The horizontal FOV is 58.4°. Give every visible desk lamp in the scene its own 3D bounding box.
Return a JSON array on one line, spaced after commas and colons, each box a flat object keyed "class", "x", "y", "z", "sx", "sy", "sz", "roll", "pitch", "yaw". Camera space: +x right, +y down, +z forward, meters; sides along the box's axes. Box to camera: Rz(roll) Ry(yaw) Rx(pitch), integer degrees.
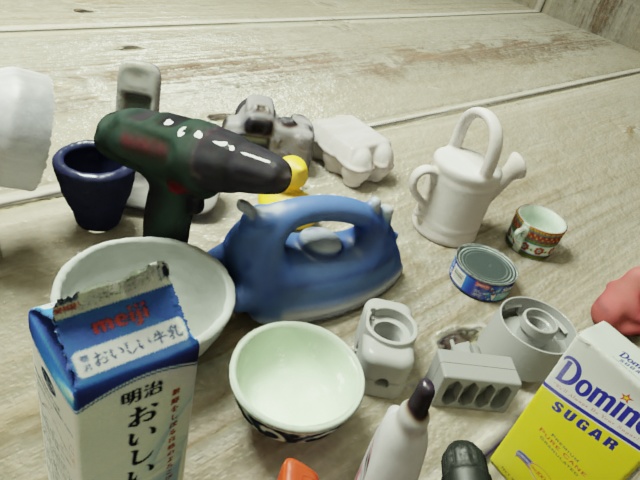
[{"class": "desk lamp", "x": -0.365, "y": -0.068, "z": 0.561, "sx": 0.204, "sy": 0.213, "sz": 0.117, "roll": -9, "pitch": 41, "yaw": -29}]

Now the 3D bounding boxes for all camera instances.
[{"class": "camera", "x": -0.084, "y": -0.182, "z": 0.912, "sx": 0.143, "sy": 0.101, "sz": 0.136, "roll": 5, "pitch": 36, "yaw": -12}]

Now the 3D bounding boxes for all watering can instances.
[{"class": "watering can", "x": 0.211, "y": -0.096, "z": 0.817, "sx": 0.173, "sy": 0.194, "sz": 0.100, "roll": -19, "pitch": 47, "yaw": -38}]

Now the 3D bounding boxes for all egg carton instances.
[{"class": "egg carton", "x": 0.048, "y": -0.150, "z": 0.940, "sx": 0.107, "sy": 0.069, "sz": 0.150, "roll": -19, "pitch": 47, "yaw": -38}]

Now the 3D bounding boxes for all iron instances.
[{"class": "iron", "x": 0.006, "y": 0.002, "z": 0.656, "sx": 0.259, "sy": 0.141, "sz": 0.118, "roll": -8, "pitch": 41, "yaw": -29}]

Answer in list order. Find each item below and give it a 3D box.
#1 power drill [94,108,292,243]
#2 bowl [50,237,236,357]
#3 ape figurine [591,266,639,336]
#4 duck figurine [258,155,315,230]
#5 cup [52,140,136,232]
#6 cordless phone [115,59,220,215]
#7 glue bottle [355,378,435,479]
[{"class": "power drill", "x": -0.138, "y": -0.035, "z": 0.599, "sx": 0.229, "sy": 0.208, "sz": 0.076, "roll": 28, "pitch": 38, "yaw": 18}, {"class": "bowl", "x": -0.168, "y": 0.073, "z": 0.557, "sx": 0.167, "sy": 0.075, "sz": 0.167, "roll": 10, "pitch": 36, "yaw": -7}, {"class": "ape figurine", "x": 0.397, "y": 0.075, "z": 0.737, "sx": 0.076, "sy": 0.092, "sz": 0.077, "roll": 7, "pitch": 36, "yaw": -10}, {"class": "duck figurine", "x": -0.039, "y": -0.072, "z": 0.790, "sx": 0.078, "sy": 0.086, "sz": 0.104, "roll": -17, "pitch": 45, "yaw": -36}, {"class": "cup", "x": -0.269, "y": -0.067, "z": 0.695, "sx": 0.092, "sy": 0.095, "sz": 0.117, "roll": 4, "pitch": 37, "yaw": -14}, {"class": "cordless phone", "x": -0.192, "y": -0.127, "z": 0.726, "sx": 0.148, "sy": 0.185, "sz": 0.094, "roll": 6, "pitch": 36, "yaw": -12}, {"class": "glue bottle", "x": 0.055, "y": 0.162, "z": 0.428, "sx": 0.037, "sy": 0.173, "sz": 0.078, "roll": 15, "pitch": 35, "yaw": 2}]
